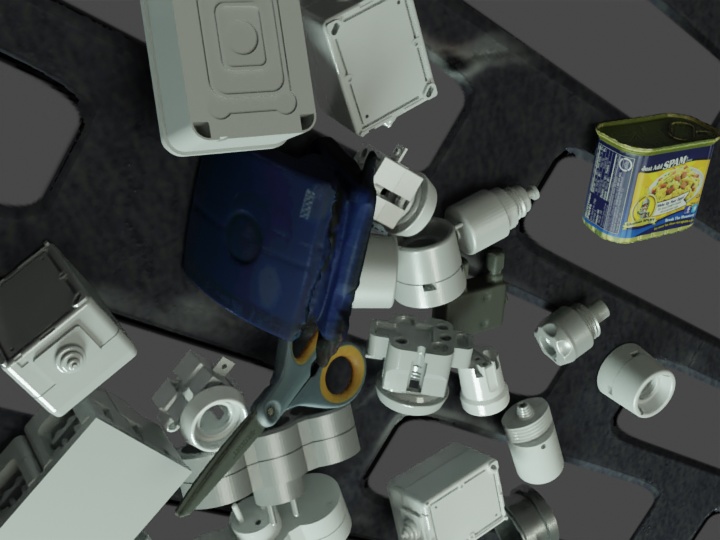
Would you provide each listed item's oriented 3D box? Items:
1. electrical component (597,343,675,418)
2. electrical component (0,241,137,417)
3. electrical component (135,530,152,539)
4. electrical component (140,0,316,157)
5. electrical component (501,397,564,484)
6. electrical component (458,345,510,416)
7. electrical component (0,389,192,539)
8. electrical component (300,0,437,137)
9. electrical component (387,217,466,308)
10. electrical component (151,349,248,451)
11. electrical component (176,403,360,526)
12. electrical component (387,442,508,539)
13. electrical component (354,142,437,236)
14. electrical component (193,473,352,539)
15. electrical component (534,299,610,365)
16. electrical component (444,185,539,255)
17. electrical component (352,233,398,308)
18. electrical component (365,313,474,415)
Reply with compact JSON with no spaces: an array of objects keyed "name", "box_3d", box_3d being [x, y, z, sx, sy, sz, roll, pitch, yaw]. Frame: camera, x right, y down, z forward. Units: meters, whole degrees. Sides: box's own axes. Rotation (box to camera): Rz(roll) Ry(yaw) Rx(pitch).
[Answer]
[{"name":"electrical component","box_3d":[0.253,0.102,0.982,0.055,0.047,0.055,-16,123,-26]},{"name":"electrical component","box_3d":[-0.177,0.039,0.633,0.062,0.096,0.061,-40,130,-8]},{"name":"electrical component","box_3d":[-0.168,0.238,0.780,0.079,0.043,0.077,-24,107,15]},{"name":"electrical component","box_3d":[-0.077,-0.124,0.605,0.078,0.057,0.113,-9,91,-29]},{"name":"electrical component","box_3d":[0.150,0.145,0.941,0.043,0.043,0.081,-32,128,-14]},{"name":"electrical component","box_3d":[0.100,0.090,0.881,0.040,0.040,0.046,-25,120,-20]},{"name":"electrical component","box_3d":[-0.200,0.155,0.706,0.150,0.062,0.089,-49,131,0]},{"name":"electrical component","box_3d":[0.002,-0.134,0.676,0.062,0.061,0.096,-31,128,-15]},{"name":"electrical component","box_3d":[0.047,-0.007,0.783,0.055,0.055,0.047,-24,122,-20]},{"name":"electrical component","box_3d":[-0.106,0.092,0.735,0.066,0.055,0.048,-52,130,2]},{"name":"electrical component","box_3d":[-0.062,0.147,0.779,0.138,0.052,0.073,-16,97,-28]},{"name":"electrical component","box_3d":[0.065,0.194,0.896,0.096,0.061,0.061,-25,114,-31]},{"name":"electrical component","box_3d":[0.020,-0.053,0.745,0.055,0.048,0.066,26,99,-32]},{"name":"electrical component","box_3d":[-0.076,0.196,0.816,0.138,0.052,0.073,-29,127,-16]},{"name":"electrical component","box_3d":[0.182,0.048,0.908,0.062,0.043,0.043,-33,129,-15]},{"name":"electrical component","box_3d":[0.100,-0.042,0.805,0.078,0.040,0.040,-28,127,-18]},{"name":"electrical component","box_3d":[0.000,0.000,0.740,0.047,0.055,0.055,4,116,-4]},{"name":"electrical component","box_3d":[0.042,0.073,0.817,0.078,0.058,0.057,8,118,-1]}]
